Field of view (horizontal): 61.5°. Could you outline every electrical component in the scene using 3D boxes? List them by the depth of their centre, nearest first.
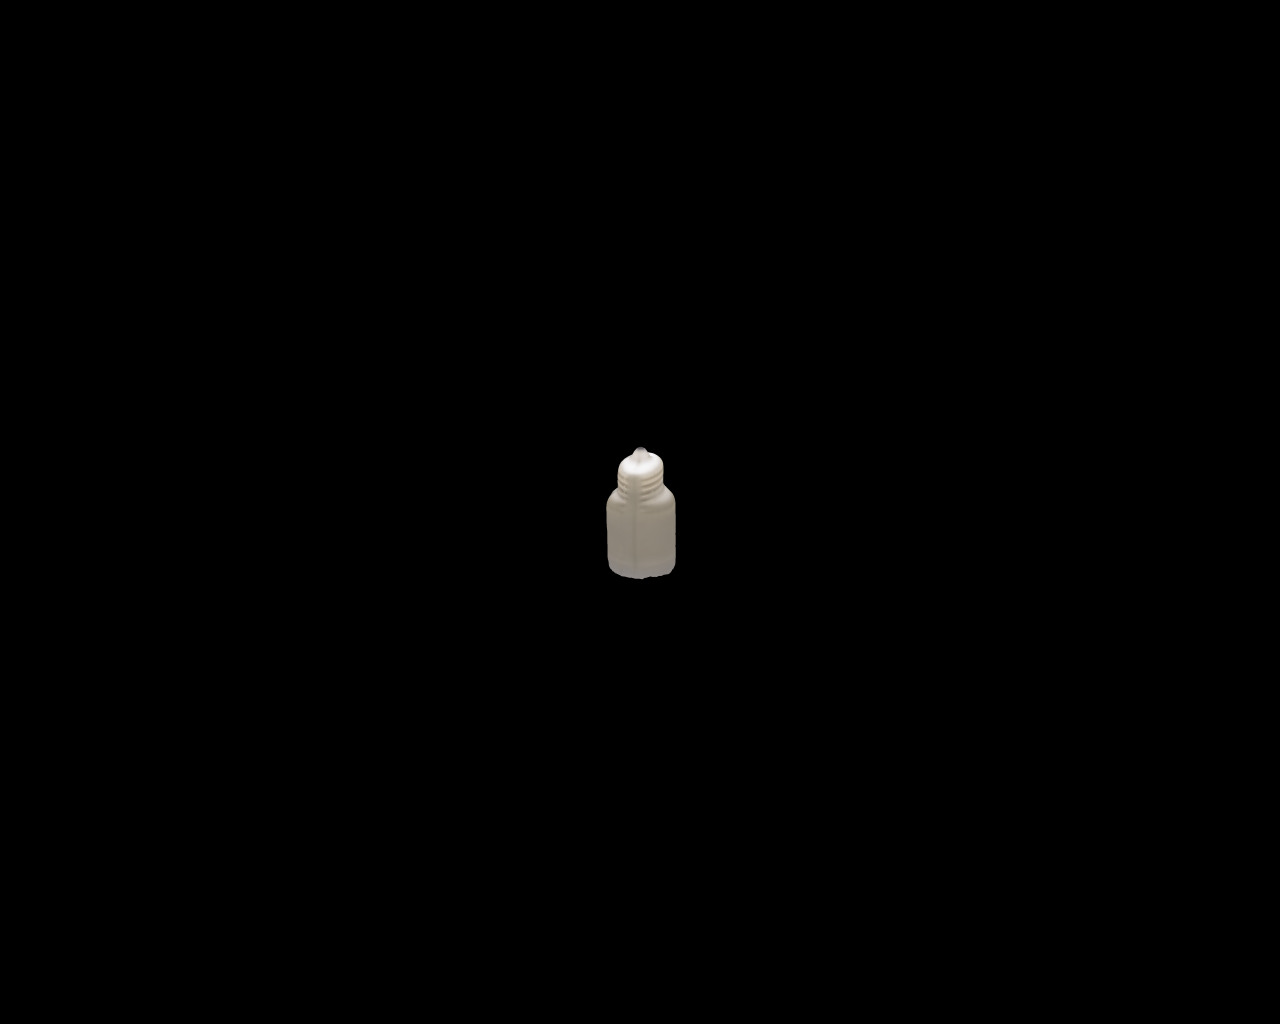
[{"bbox_3d":[0.001,-0.003,0.650,0.043,0.080,0.043,0,23,0],"label":"electrical component"}]
